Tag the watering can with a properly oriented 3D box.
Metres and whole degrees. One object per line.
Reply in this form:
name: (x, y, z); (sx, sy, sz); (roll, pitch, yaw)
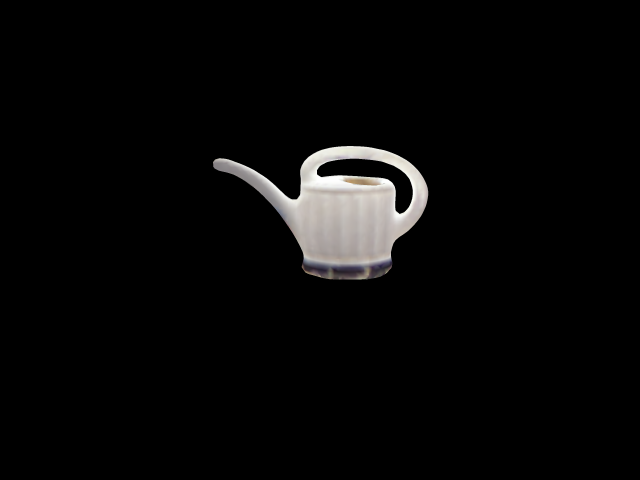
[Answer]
watering can: (0.003, -0.043, 0.850); (0.348, 0.222, 0.105); (0, 14, 0)
